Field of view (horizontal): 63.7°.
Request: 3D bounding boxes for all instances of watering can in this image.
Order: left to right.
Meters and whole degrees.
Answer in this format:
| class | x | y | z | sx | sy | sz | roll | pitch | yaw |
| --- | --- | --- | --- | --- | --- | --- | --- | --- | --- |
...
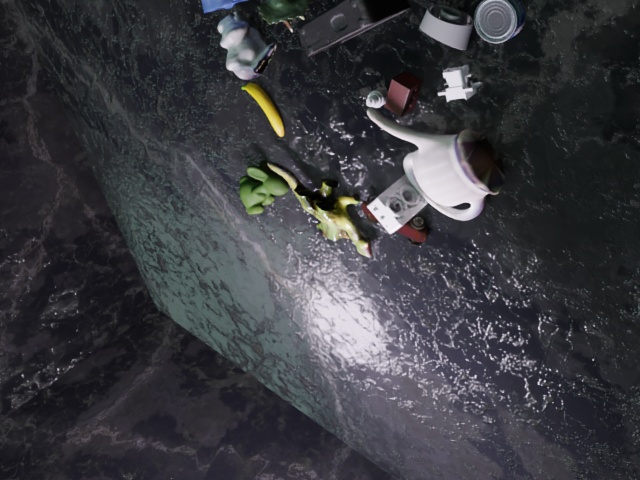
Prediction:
| class | x | y | z | sx | sy | sz | roll | pitch | yaw |
| --- | --- | --- | --- | --- | --- | --- | --- | --- | --- |
| watering can | 0.261 | -0.182 | 1.137 | 0.106 | 0.345 | 0.222 | -49 | 17 | -31 |

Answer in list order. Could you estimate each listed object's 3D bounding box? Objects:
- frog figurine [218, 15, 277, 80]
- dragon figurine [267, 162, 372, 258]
| class | x | y | z | sx | sy | sz | roll | pitch | yaw |
| --- | --- | --- | --- | --- | --- | --- | --- | --- | --- |
| frog figurine | -0.213 | -0.517 | 1.391 | 0.159 | 0.138 | 0.122 | 33 | -5 | -4 |
| dragon figurine | 0.005 | -0.080 | 1.581 | 0.415 | 0.237 | 0.124 | 35 | 61 | 28 |
